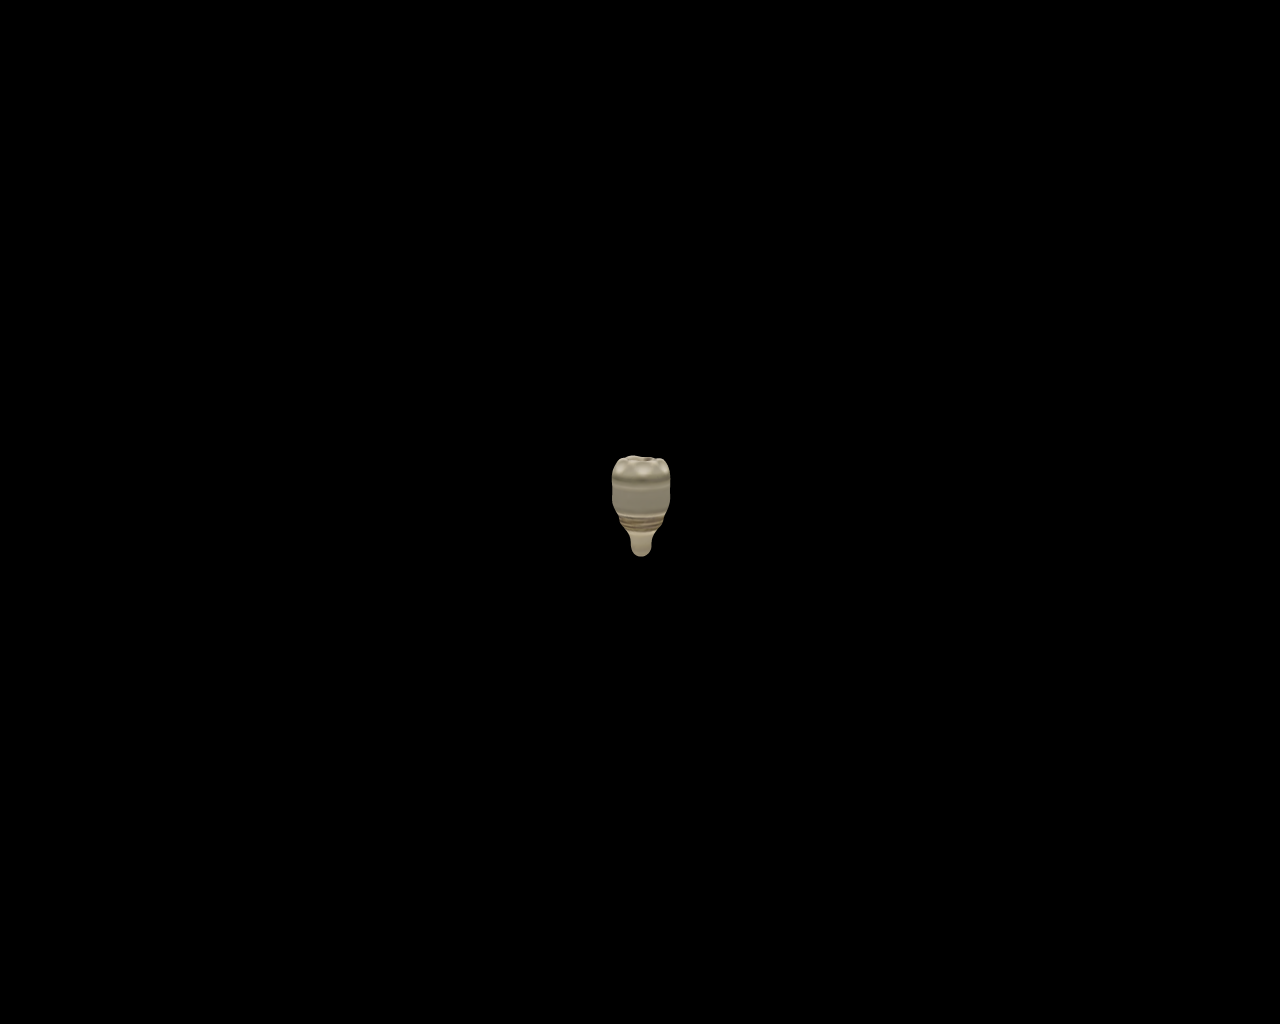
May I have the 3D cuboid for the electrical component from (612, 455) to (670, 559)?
[{"bbox_3d":[0.001,-0.003,0.650,0.035,0.061,0.035,0,11,0],"label":"electrical component"}]
